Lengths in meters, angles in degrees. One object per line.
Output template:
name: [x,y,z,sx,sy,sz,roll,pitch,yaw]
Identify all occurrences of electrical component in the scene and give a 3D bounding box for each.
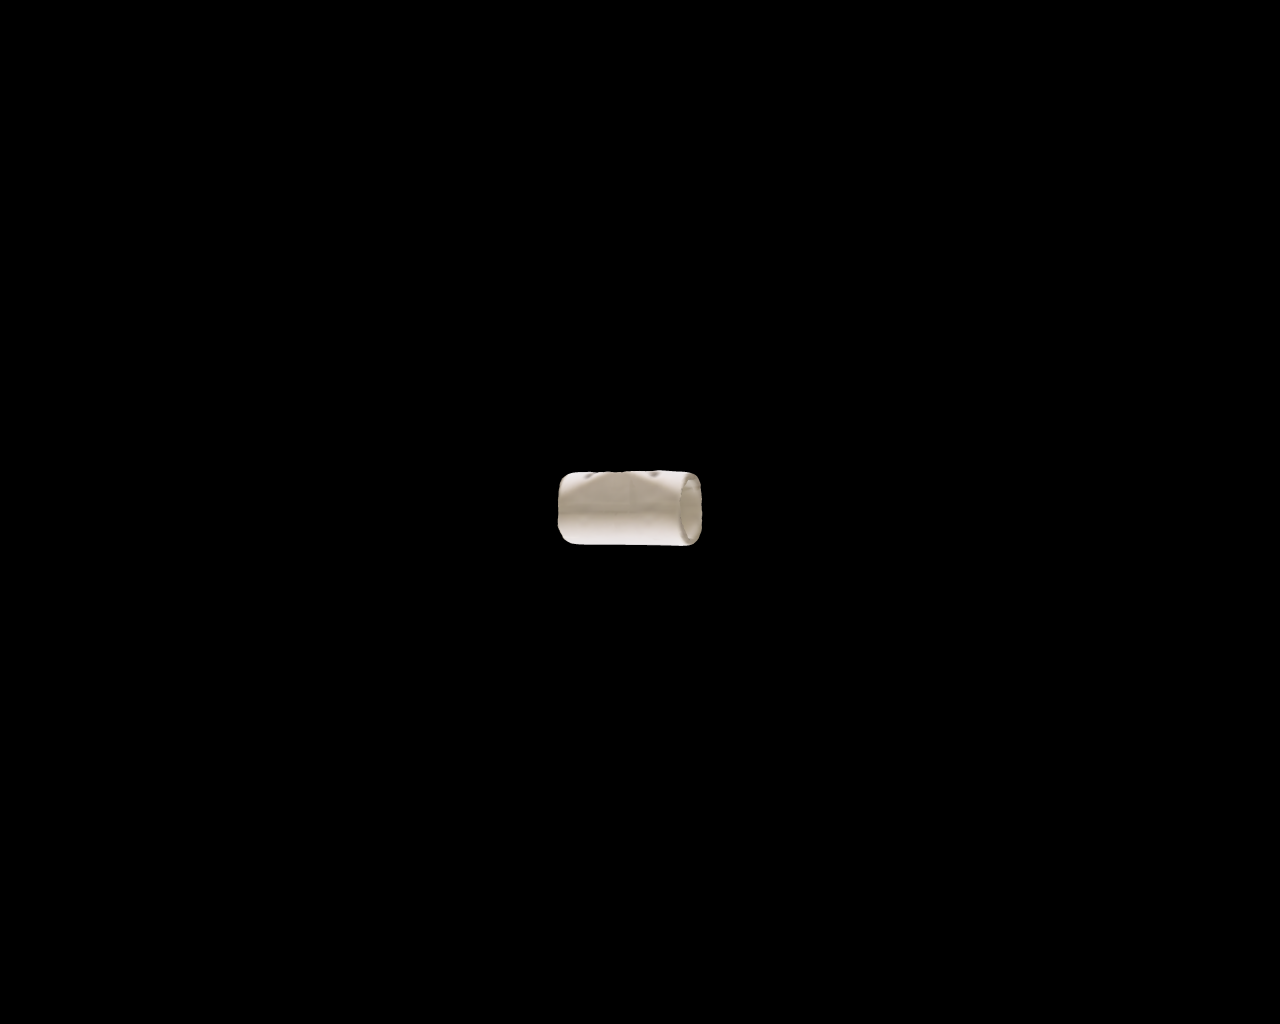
electrical component: [0.001,-0.003,0.650,0.077,0.044,0.079,0,0,21]
